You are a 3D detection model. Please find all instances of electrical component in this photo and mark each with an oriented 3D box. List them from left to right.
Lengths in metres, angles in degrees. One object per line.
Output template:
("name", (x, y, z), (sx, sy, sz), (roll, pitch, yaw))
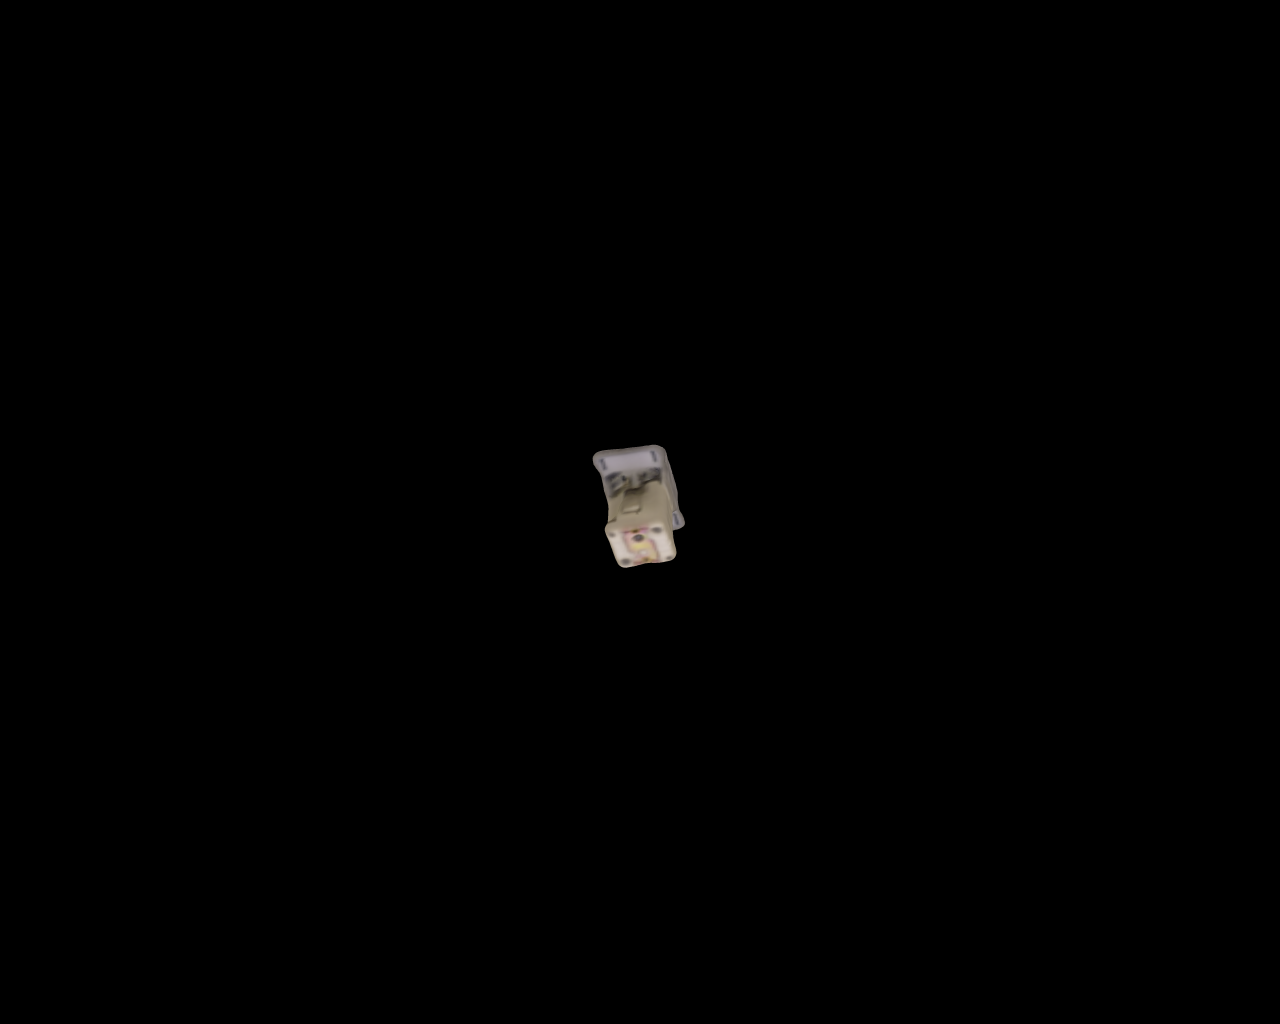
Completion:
("electrical component", (0.001, -0.003, 0.650), (0.042, 0.064, 0.081), (-8, -39, 10))
